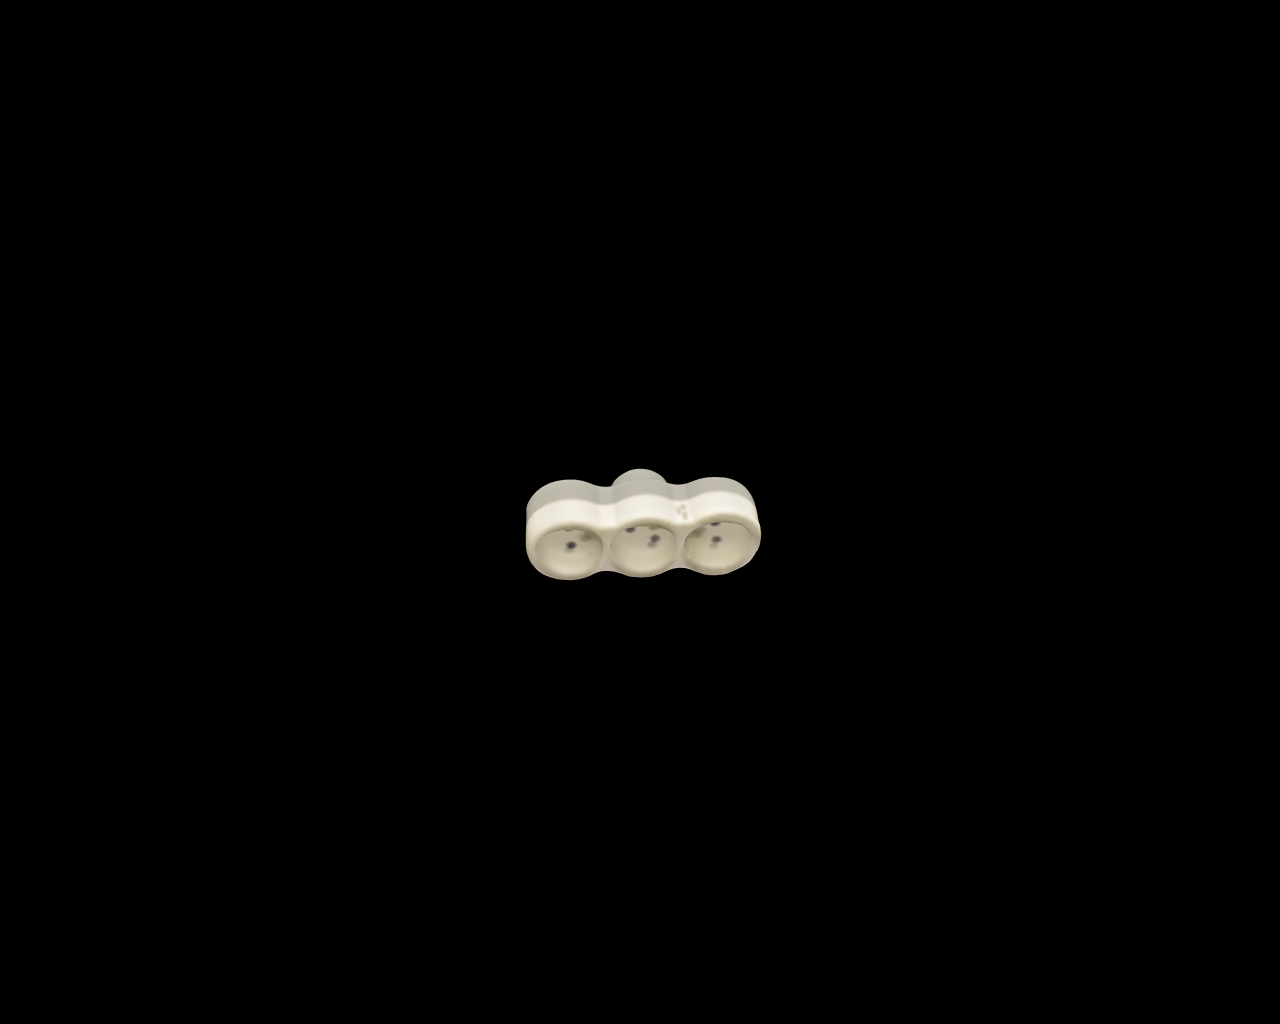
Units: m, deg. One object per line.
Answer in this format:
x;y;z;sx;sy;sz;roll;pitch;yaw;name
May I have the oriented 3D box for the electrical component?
0.001;-0.003;0.650;0.138;0.052;0.074;-2;43;-2;electrical component
